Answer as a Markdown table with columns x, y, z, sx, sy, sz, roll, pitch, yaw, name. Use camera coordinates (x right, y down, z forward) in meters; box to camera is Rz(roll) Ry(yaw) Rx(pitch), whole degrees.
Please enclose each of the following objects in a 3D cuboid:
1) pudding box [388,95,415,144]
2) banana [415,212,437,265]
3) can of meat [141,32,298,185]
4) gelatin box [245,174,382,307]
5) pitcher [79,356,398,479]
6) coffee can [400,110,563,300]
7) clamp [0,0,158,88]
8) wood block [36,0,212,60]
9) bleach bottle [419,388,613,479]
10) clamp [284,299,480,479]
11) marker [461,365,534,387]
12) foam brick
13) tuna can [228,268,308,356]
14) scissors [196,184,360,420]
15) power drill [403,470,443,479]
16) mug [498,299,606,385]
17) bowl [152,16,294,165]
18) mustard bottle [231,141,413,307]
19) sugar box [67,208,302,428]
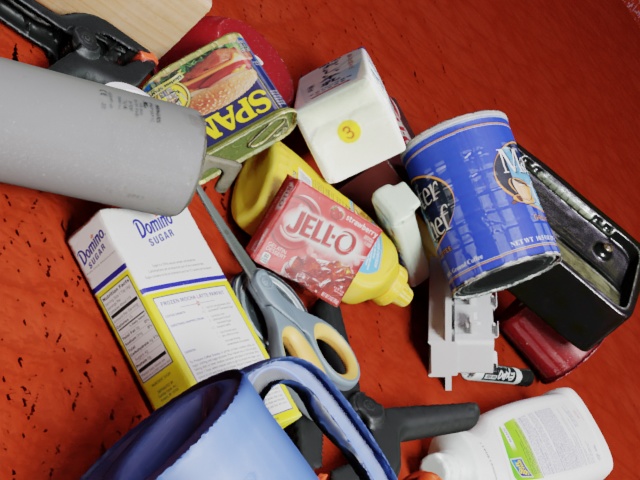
| x | y | z | sx | sy | sz | roll | pitch | yaw | name |
| --- | --- | --- | --- | --- | --- | --- | --- | --- | --- |
| 0.068 | -0.110 | 1.142 | 0.089 | 0.039 | 0.113 | 8 | 52 | -53 | pudding box |
| 0.112 | 0.010 | 1.087 | 0.197 | 0.037 | 0.069 | 42 | 15 | -23 | banana |
| -0.083 | -0.106 | 0.858 | 0.084 | 0.102 | 0.057 | 57 | -11 | 12 | can of meat |
| -0.006 | 0.001 | 0.844 | 0.089 | 0.073 | 0.030 | 31 | -2 | -28 | gelatin box |
| -0.018 | 0.194 | 0.593 | 0.243 | 0.149 | 0.145 | 52 | 18 | -10 | pitcher |
| 0.142 | -0.030 | 0.950 | 0.102 | 0.103 | 0.140 | 4 | 63 | -54 | coffee can |
| -0.194 | -0.149 | 0.803 | 0.171 | 0.039 | 0.120 | -13 | 75 | -63 | clamp |
| -0.192 | -0.238 | 0.846 | 0.205 | 0.090 | 0.091 | 31 | 36 | -34 | wood block |
| 0.166 | 0.187 | 0.947 | 0.250 | 0.068 | 0.102 | 6 | 49 | -50 | bleach bottle |
| 0.023 | 0.128 | 0.813 | 0.164 | 0.036 | 0.209 | 40 | 34 | 11 | clamp |
| 0.180 | 0.134 | 1.066 | 0.120 | 0.020 | 0.020 | 14 | 48 | -50 | marker |
| 0.055 | -0.048 | 1.018 | 0.053 | 0.078 | 0.051 | 52 | 28 | -8 | foam brick |
| -0.044 | 0.064 | 0.801 | 0.086 | 0.034 | 0.086 | 37 | 32 | -28 | tuna can |
| -0.029 | 0.040 | 0.793 | 0.096 | 0.016 | 0.202 | 4 | 55 | -54 | scissors |
| 0.099 | 0.281 | 0.755 | 0.184 | 0.057 | 0.187 | 52 | 27 | -10 | power drill |
| 0.246 | 0.091 | 1.147 | 0.081 | 0.093 | 0.117 | 48 | 13 | -1 | mug |
| -0.075 | -0.145 | 0.955 | 0.162 | 0.055 | 0.162 | 36 | 33 | -29 | bowl |
| 0.011 | 0.001 | 0.921 | 0.191 | 0.058 | 0.096 | 38 | 33 | -26 | mustard bottle |
| -0.092 | 0.060 | 0.721 | 0.093 | 0.048 | 0.176 | -7 | 61 | -58 | sugar box |
